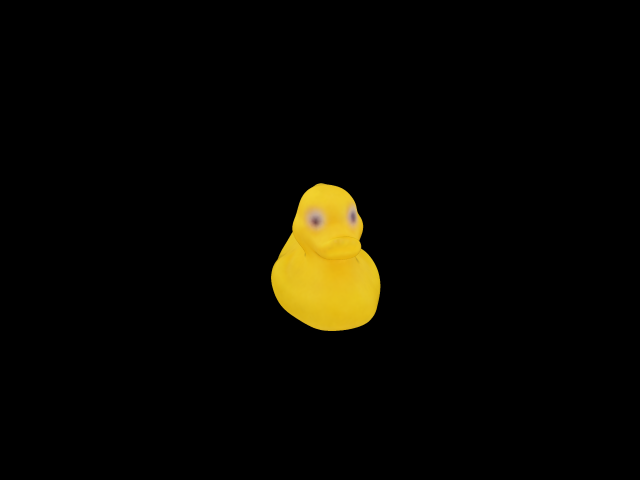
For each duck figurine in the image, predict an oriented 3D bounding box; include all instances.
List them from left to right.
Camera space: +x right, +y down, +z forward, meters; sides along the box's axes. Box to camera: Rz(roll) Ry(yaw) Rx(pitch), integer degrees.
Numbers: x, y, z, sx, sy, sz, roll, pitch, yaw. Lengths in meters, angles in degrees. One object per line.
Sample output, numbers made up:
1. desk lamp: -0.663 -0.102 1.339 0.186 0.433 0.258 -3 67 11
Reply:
1. duck figurine: 0.004 0.001 0.400 0.077 0.086 0.104 -7 27 -14
